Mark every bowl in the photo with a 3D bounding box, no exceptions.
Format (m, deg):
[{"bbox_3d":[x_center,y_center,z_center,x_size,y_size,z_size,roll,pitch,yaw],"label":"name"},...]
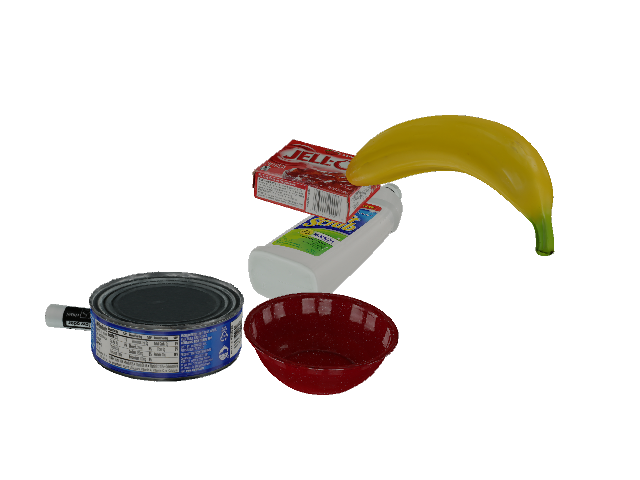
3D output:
[{"bbox_3d":[0.000,0.115,1.120,0.162,0.055,0.162,3,25,-1],"label":"bowl"}]

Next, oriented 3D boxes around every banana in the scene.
[{"bbox_3d":[0.085,-0.050,0.700,0.037,0.069,0.198,25,0,-38],"label":"banana"}]

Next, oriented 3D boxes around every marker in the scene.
[{"bbox_3d":[-0.161,0.065,0.854,0.121,0.020,0.020,5,1,12],"label":"marker"}]

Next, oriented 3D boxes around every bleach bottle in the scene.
[{"bbox_3d":[0.022,-0.008,1.326,0.103,0.068,0.250,17,36,28],"label":"bleach bottle"}]

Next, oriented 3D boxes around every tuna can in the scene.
[{"bbox_3d":[-0.086,0.047,0.601,0.086,0.034,0.086,2,18,-1],"label":"tuna can"}]

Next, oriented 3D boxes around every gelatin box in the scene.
[{"bbox_3d":[-0.002,-0.052,0.900,0.089,0.030,0.073,17,32,20],"label":"gelatin box"}]
